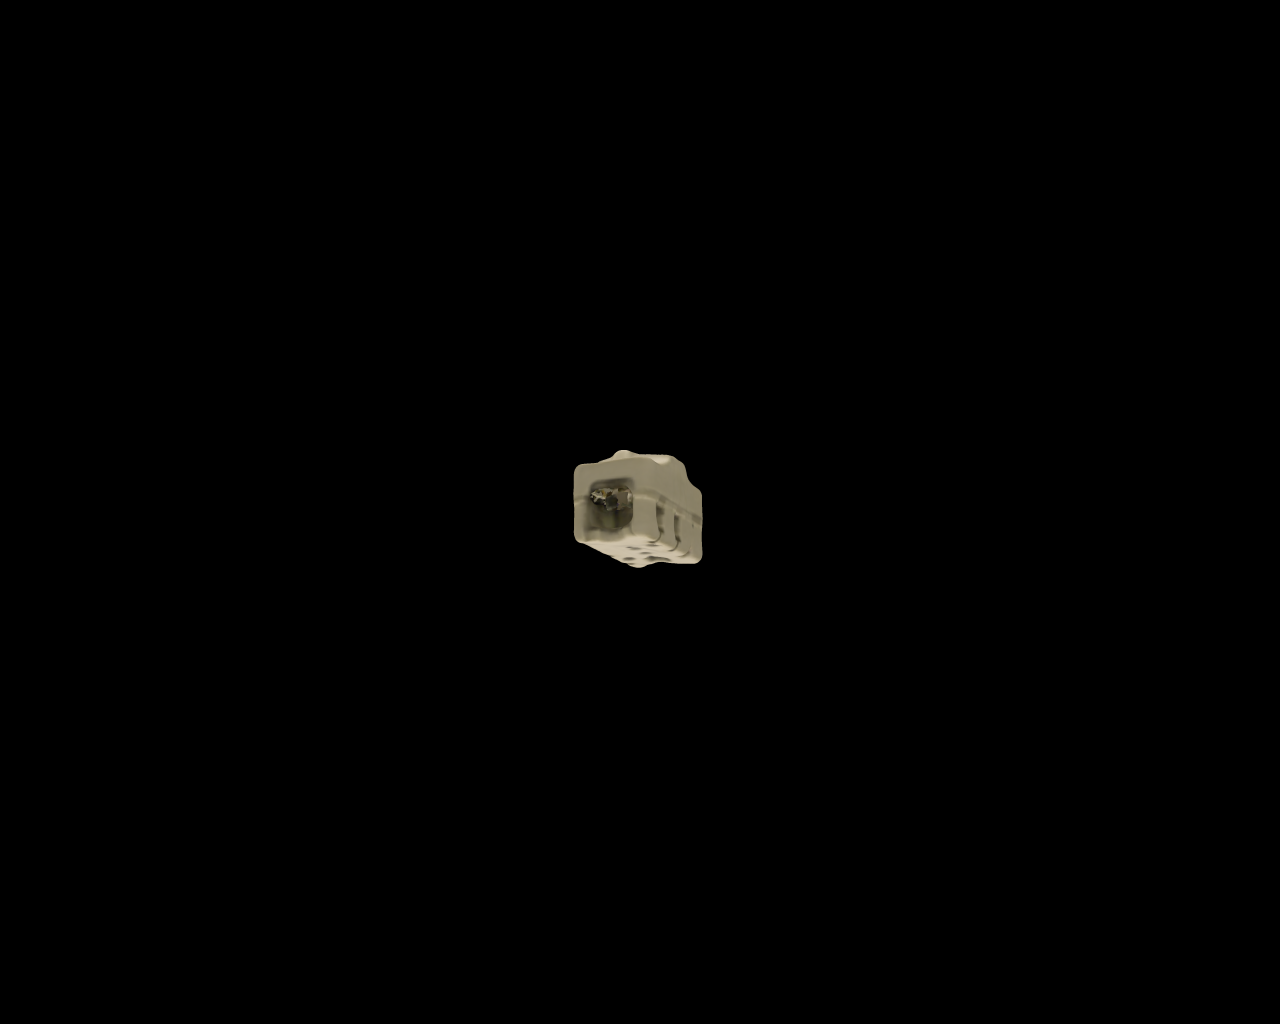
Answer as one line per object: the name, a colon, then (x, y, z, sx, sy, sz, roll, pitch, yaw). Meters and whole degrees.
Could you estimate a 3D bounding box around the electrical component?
electrical component: (0.001, -0.003, 0.650, 0.050, 0.056, 0.089, -6, -15, 23)
